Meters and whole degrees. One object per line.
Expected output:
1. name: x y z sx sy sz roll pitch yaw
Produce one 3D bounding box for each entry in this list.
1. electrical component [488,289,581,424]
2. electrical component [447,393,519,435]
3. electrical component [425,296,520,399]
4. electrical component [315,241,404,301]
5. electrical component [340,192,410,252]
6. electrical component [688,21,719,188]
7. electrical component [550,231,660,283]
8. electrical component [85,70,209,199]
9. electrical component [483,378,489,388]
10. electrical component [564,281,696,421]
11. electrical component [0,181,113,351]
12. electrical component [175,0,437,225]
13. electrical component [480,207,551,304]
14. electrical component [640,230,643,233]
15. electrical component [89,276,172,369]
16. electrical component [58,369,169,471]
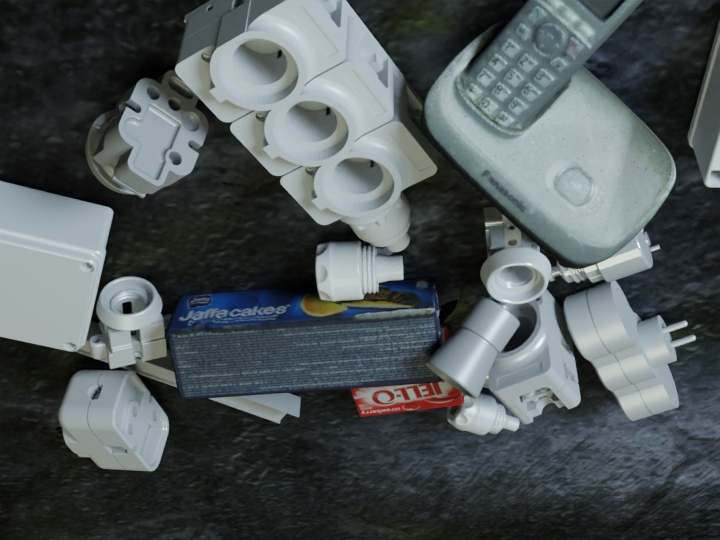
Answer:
1. electrical component: 0.124 0.057 0.794 0.050 0.089 0.055 -25 130 25
2. electrical component: 0.105 0.122 0.903 0.061 0.035 0.035 19 134 -20
3. electrical component: 0.082 0.052 0.755 0.044 0.044 0.065 41 81 -33
4. electrical component: 0.000 0.000 0.772 0.062 0.043 0.043 -3 136 4
5. electrical component: 0.015 -0.036 0.734 0.048 0.048 0.062 -16 140 18
6. electrical component: 0.265 -0.105 0.644 0.109 0.056 0.108 1 136 1
7. electrical component: 0.169 -0.010 0.758 0.078 0.040 0.040 -21 132 23
8. electrical component: -0.136 -0.080 0.675 0.058 0.078 0.057 33 147 -28
9. electrical component: 0.114 0.078 0.854 0.046 0.040 0.040 9 136 2
10. electrical component: 0.217 0.057 0.818 0.074 0.052 0.138 -22 131 23
11. electrical component: -0.240 -0.003 0.766 0.109 0.056 0.108 14 135 -12
12. electrical component: -0.028 -0.103 0.651 0.089 0.061 0.150 -24 131 24
13. electrical component: 0.107 -0.010 0.749 0.048 0.055 0.066 -5 136 7
14. electrical component: 0.145 -0.060 0.701 0.066 0.047 0.076 -10 135 13
15. electrical component: -0.173 0.038 0.813 0.066 0.048 0.055 -12 137 -18
16. electrical component: -0.207 0.125 0.894 0.059 0.053 0.095 0 143 16
